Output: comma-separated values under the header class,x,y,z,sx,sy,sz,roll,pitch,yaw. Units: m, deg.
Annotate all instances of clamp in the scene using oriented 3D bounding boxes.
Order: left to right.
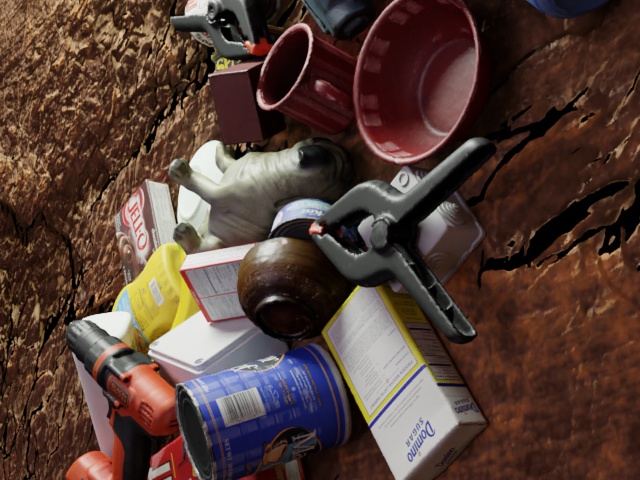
class,x,y,z,sx,sy,sz,roll,pitch,yaw
clamp,-0.110,-0.242,1.159,0.171,0.039,0.120,58,141,30
clamp,0.069,-0.013,0.913,0.210,0.036,0.164,16,96,51

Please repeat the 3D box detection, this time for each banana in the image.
class,x,y,z,sx,sy,sz,roll,pitch,yaw
banana,-0.157,0.094,1.205,0.070,0.037,0.198,25,103,41

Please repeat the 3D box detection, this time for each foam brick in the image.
class,x,y,z,sx,sy,sz,roll,pitch,yaw
foam brick,-0.076,-0.143,1.110,0.051,0.052,0.078,-2,109,29

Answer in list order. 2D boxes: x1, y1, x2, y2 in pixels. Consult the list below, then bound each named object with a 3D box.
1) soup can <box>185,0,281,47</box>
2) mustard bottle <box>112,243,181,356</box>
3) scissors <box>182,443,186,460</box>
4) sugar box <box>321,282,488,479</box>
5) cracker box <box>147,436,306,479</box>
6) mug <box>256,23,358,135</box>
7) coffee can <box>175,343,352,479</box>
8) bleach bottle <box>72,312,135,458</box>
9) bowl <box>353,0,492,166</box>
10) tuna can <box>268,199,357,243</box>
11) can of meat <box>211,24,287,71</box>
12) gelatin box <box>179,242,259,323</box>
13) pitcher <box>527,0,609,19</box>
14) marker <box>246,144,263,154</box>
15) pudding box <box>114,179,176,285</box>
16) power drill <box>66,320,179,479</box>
class,x,y,z,sx,sy,sz,roll,pitch,yaw
soup can,-0.102,-0.268,1.228,0.102,0.068,0.068,-12,74,50
mustard bottle,-0.208,0.091,1.304,0.192,0.058,0.096,-43,65,38
scissors,-0.136,0.160,1.177,0.096,0.016,0.202,-61,17,6
sugar box,0.072,0.122,0.960,0.093,0.048,0.176,-53,50,32
cracker box,-0.100,0.275,1.127,0.214,0.071,0.164,-38,55,42
mug,0.001,-0.152,1.052,0.093,0.081,0.117,-63,30,6
coffee can,-0.054,0.165,1.010,0.103,0.140,0.103,165,90,-69
bleach bottle,-0.237,0.219,1.272,0.102,0.068,0.251,-98,-1,-73
bowl,0.102,-0.143,0.960,0.162,0.055,0.162,-13,74,50
tuna can,-0.007,0.001,1.045,0.086,0.086,0.033,-44,20,38
can of meat,-0.073,-0.178,1.186,0.102,0.057,0.084,-23,68,47
gelatin box,-0.090,0.044,1.102,0.089,0.073,0.030,-11,33,23
pitcher,0.145,-0.277,0.875,0.243,0.144,0.149,54,159,38
marker,-0.091,-0.052,1.214,0.020,0.020,0.121,39,114,48
pudding box,-0.219,-0.006,1.351,0.090,0.039,0.113,-44,52,38
power drill,-0.225,0.198,1.155,0.185,0.057,0.188,35,124,34
